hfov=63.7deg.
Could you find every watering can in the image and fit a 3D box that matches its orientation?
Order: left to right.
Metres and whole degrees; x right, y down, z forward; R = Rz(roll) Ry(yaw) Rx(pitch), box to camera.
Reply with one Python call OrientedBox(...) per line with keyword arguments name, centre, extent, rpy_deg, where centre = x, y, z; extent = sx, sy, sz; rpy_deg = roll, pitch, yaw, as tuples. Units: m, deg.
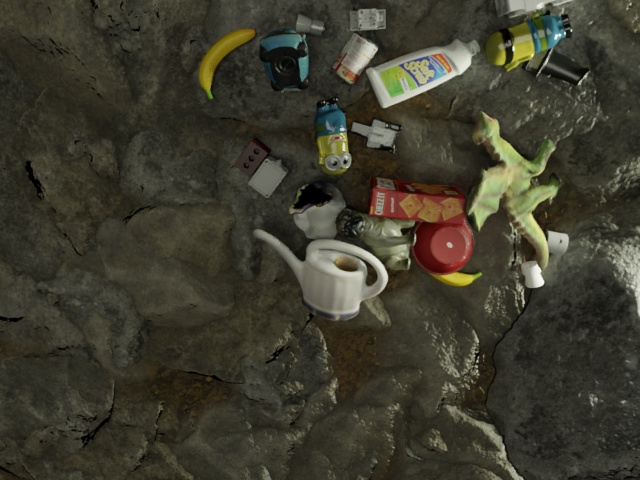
OrientedBox(name="watering can", centre=(-0.006, 0.085, 1.298), extent=(0.348, 0.106, 0.219), rpy_deg=(14, 124, 10))

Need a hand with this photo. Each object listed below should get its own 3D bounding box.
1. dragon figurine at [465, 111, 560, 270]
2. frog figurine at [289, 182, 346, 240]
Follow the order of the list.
OrientedBox(name="dragon figurine", centre=(0.416, -0.091, 1.161), extent=(0.244, 0.122, 0.406), rpy_deg=(-17, 102, -22))
OrientedBox(name="frog figurine", centre=(0.004, -0.065, 1.289), extent=(0.137, 0.125, 0.156), rpy_deg=(-30, 138, 5))
